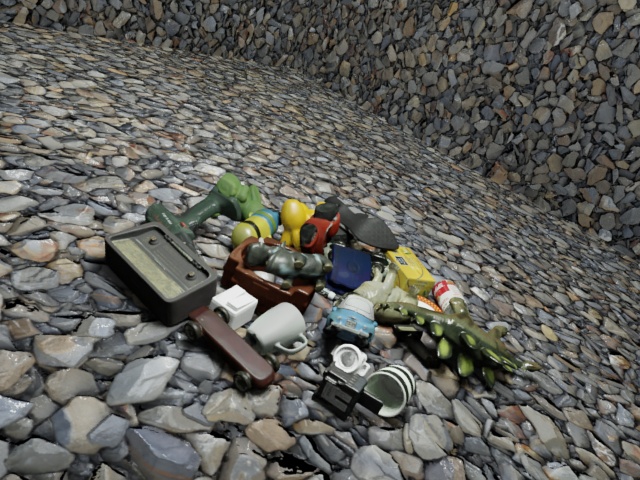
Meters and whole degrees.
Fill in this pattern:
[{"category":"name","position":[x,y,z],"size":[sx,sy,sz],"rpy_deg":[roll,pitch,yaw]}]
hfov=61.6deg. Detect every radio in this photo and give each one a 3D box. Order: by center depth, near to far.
[{"category":"radio","position":[-0.318,0.060,1.080],"size":[0.230,0.073,0.131],"rpy_deg":[38,42,27]}]

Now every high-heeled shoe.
[{"category":"high-heeled shoe","position":[0.115,-0.044,1.560],"size":[0.249,0.086,0.145],"rpy_deg":[37,-2,-2]}]

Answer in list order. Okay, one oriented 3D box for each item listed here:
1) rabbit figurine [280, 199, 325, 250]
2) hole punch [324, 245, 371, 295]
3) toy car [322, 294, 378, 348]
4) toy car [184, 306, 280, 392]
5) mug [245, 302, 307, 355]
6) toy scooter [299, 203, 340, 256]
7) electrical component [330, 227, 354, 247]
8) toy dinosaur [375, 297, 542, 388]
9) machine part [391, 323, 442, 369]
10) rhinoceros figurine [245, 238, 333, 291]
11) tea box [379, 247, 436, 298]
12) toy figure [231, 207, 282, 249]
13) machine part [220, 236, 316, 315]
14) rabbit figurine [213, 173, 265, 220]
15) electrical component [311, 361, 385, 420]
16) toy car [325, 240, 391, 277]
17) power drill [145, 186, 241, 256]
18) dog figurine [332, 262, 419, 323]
[{"category":"rabbit figurine","position":[-0.058,-0.044,1.426],"size":[0.122,0.162,0.173],"rpy_deg":[13,-13,25]},{"category":"hole punch","position":[0.071,0.082,1.365],"size":[0.142,0.092,0.116],"rpy_deg":[19,29,-16]},{"category":"toy car","position":[0.068,0.164,1.123],"size":[0.109,0.103,0.161],"rpy_deg":[19,-11,8]},{"category":"toy car","position":[-0.164,0.198,0.983],"size":[0.202,0.053,0.089],"rpy_deg":[37,39,20]},{"category":"mug","position":[-0.085,0.187,1.049],"size":[0.107,0.080,0.110],"rpy_deg":[-22,55,-42]},{"category":"toy scooter","position":[-0.003,-0.004,1.348],"size":[0.075,0.135,0.184],"rpy_deg":[11,32,21]},{"category":"electrical component","position":[0.016,-0.024,1.559],"size":[0.134,0.058,0.115],"rpy_deg":[0,32,-39]},{"category":"toy dinosaur","position":[0.321,0.220,1.230],"size":[0.471,0.105,0.199],"rpy_deg":[24,21,-11]},{"category":"machine part","position":[0.225,0.240,1.237],"size":[0.084,0.039,0.139],"rpy_deg":[12,24,-39]},{"category":"rhinoceros figurine","position":[-0.063,0.046,1.140],"size":[0.190,0.073,0.112],"rpy_deg":[11,29,-23]},{"category":"tea box","position":[0.236,0.087,1.507],"size":[0.098,0.068,0.170],"rpy_deg":[8,30,-28]},{"category":"toy figure","position":[-0.161,-0.028,1.362],"size":[0.082,0.089,0.180],"rpy_deg":[-2,30,32]},{"category":"machine part","position":[-0.107,0.085,1.213],"size":[0.201,0.087,0.201],"rpy_deg":[25,27,5]},{"category":"rabbit figurine","position":[-0.219,-0.093,1.479],"size":[0.170,0.121,0.159],"rpy_deg":[39,17,-7]},{"category":"electrical component","position":[0.053,0.282,0.972],"size":[0.119,0.074,0.048],"rpy_deg":[33,26,15]},{"category":"toy car","position":[0.101,0.053,1.462],"size":[0.202,0.056,0.073],"rpy_deg":[16,26,4]},{"category":"power drill","position":[-0.286,-0.034,1.262],"size":[0.232,0.085,0.207],"rpy_deg":[32,56,33]},{"category":"dog figurine","position":[0.133,0.168,1.269],"size":[0.172,0.121,0.190],"rpy_deg":[48,57,2]}]
